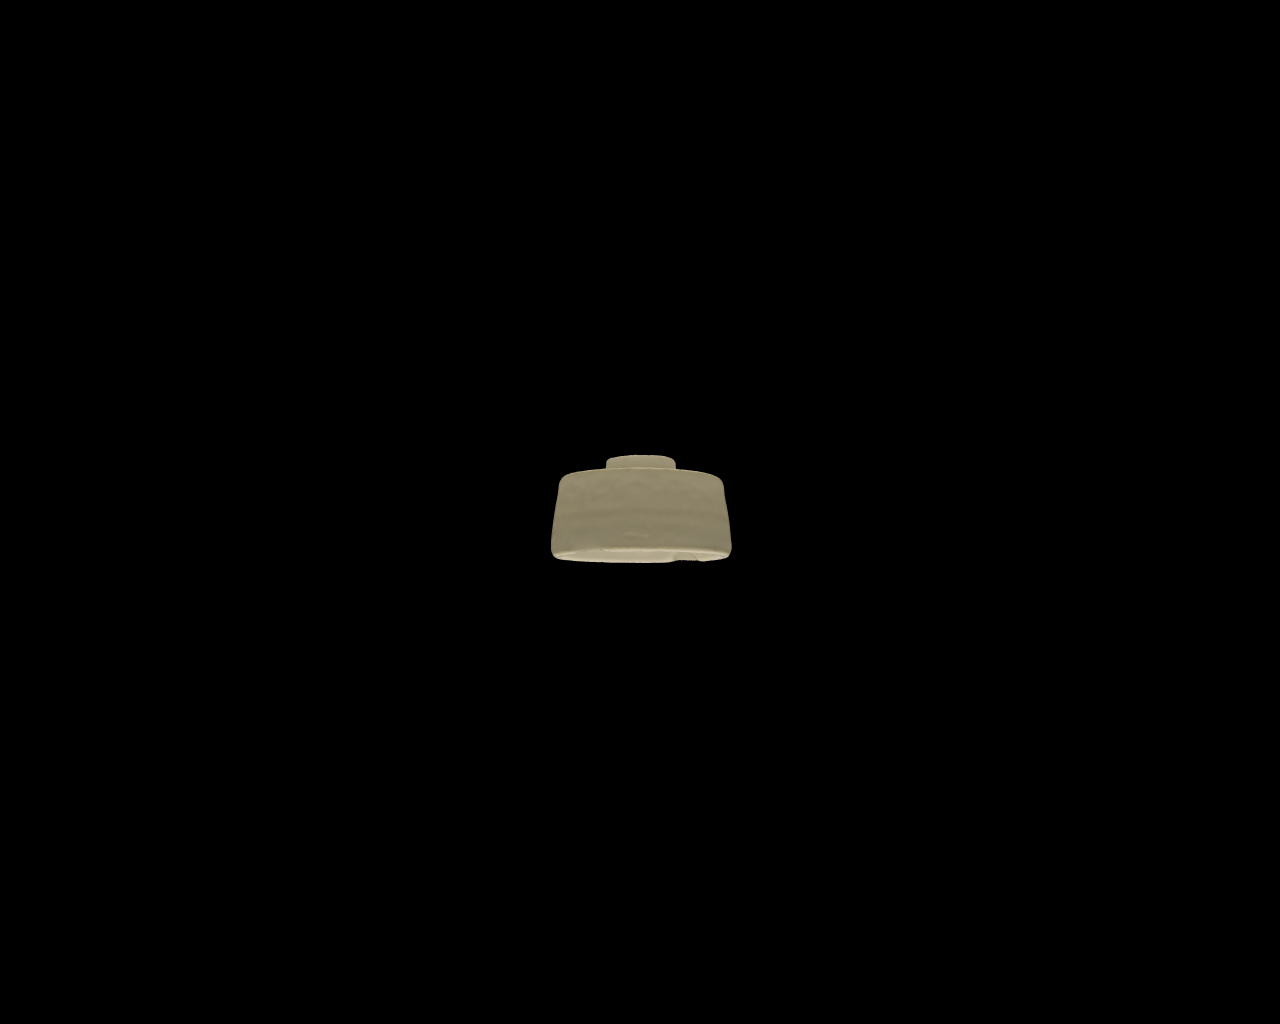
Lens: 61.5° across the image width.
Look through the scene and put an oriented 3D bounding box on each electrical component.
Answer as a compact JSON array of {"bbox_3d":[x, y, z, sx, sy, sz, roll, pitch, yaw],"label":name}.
[{"bbox_3d":[0.001,-0.003,0.650,0.108,0.060,0.108,0,-7,0],"label":"electrical component"}]
